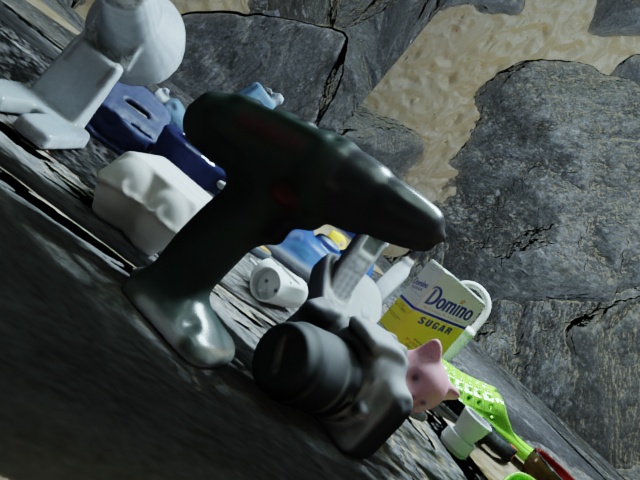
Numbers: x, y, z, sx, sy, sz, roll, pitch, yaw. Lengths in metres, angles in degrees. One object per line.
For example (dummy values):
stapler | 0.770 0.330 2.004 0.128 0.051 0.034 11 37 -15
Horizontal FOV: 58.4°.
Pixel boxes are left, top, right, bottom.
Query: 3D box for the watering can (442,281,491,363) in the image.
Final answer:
watering can | 0.256 0.167 1.121 0.101 0.194 0.173 40 6 -5

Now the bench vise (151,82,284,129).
bench vise | -0.173 -0.192 0.956 0.208 0.219 0.121 34 9 -46

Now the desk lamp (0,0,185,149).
desk lamp | -0.254 -0.214 0.662 0.118 0.213 0.203 39 6 -10

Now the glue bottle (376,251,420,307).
glue bottle | 0.141 0.082 1.131 0.037 0.173 0.078 42 6 15

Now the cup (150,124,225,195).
cup | -0.171 -0.073 0.718 0.118 0.095 0.091 39 6 -14

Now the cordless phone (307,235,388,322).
cordless phone | 0.073 0.051 0.883 0.148 0.185 0.094 35 8 -43

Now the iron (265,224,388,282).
iron | 0.010 0.004 1.040 0.259 0.141 0.118 36 7 -34

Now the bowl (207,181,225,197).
bowl | -0.165 -0.073 0.847 0.167 0.074 0.167 40 6 -5

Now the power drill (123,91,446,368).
power drill | -0.047 -0.006 0.457 0.229 0.208 0.076 42 6 18

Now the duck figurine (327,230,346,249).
duck figurine | 0.014 0.018 1.227 0.104 0.086 0.078 41 6 10

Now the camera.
camera | 0.005 0.103 0.510 0.137 0.100 0.142 34 9 -45

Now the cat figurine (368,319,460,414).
cat figurine | 0.078 0.140 0.603 0.127 0.117 0.067 43 7 20

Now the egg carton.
egg carton | -0.170 -0.039 0.603 0.107 0.069 0.150 40 6 -2

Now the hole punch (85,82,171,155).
hole punch | -0.275 -0.176 0.834 0.109 0.091 0.101 37 7 -29
